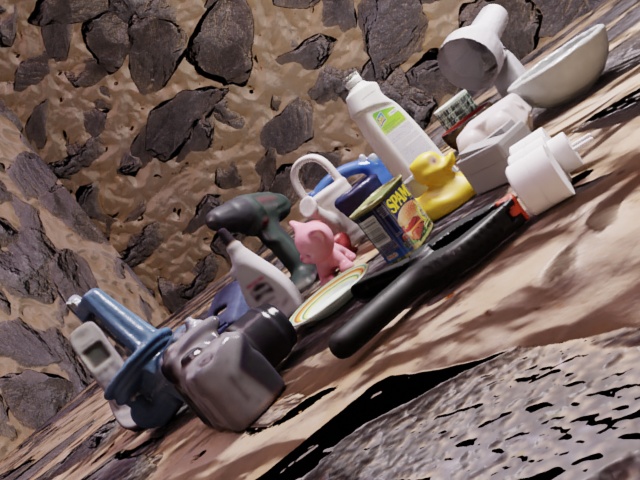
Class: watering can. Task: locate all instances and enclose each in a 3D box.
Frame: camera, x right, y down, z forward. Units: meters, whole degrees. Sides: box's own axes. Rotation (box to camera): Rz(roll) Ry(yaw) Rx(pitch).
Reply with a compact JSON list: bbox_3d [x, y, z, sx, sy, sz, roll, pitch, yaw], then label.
[{"bbox_3d":[0.017,-0.078,1.105,0.101,0.194,0.173,-36,6,8],"label":"watering can"}]

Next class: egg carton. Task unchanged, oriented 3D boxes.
[{"bbox_3d":[0.271,-0.164,0.874,0.107,0.069,0.150,-33,7,34],"label":"egg carton"}]

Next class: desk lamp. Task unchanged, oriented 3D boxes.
[{"bbox_3d":[0.355,-0.350,1.130,0.204,0.213,0.117,-41,7,-30],"label":"desk lamp"}]

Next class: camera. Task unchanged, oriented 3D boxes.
[{"bbox_3d":[-0.090,0.122,0.619,0.137,0.101,0.143,-40,6,-28],"label":"camera"}]

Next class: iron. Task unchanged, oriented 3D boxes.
[{"bbox_3d":[0.079,-0.111,1.259,0.258,0.141,0.119,-35,6,17],"label":"iron"}]

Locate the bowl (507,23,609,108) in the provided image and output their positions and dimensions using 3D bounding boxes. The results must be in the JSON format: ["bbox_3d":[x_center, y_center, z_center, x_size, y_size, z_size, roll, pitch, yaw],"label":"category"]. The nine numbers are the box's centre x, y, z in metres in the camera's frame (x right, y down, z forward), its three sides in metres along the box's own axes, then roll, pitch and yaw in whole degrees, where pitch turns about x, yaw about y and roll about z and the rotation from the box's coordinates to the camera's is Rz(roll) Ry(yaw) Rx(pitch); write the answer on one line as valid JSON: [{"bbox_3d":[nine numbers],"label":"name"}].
[{"bbox_3d":[0.388,-0.260,0.908,0.167,0.075,0.167,-37,6,5],"label":"bowl"}]

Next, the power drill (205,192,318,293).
[{"bbox_3d":[-0.089,0.002,1.040,0.075,0.208,0.230,-34,6,25],"label":"power drill"}]

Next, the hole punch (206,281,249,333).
[{"bbox_3d":[-0.154,0.132,0.983,0.108,0.091,0.101,-33,7,38],"label":"hole punch"}]

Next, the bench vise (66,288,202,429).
[{"bbox_3d":[-0.226,0.133,0.762,0.207,0.220,0.121,-35,6,16],"label":"bench vise"}]

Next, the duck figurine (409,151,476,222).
[{"bbox_3d":[0.159,-0.080,0.799,0.104,0.086,0.078,-34,7,27],"label":"duck figurine"}]

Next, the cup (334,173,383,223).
[{"bbox_3d":[0.079,-0.051,1.014,0.092,0.095,0.117,-41,7,-34],"label":"cup"}]

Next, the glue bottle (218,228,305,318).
[{"bbox_3d":[-0.102,0.053,0.887,0.078,0.173,0.037,-36,6,13],"label":"glue bottle"}]

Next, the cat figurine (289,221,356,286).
[{"bbox_3d":[-0.002,0.009,0.908,0.067,0.118,0.128,-36,6,7],"label":"cat figurine"}]

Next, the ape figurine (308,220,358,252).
[{"bbox_3d":[0.009,0.004,1.014,0.076,0.092,0.077,-40,6,-22],"label":"ape figurine"}]

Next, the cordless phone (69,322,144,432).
[{"bbox_3d":[-0.290,0.187,0.896,0.148,0.185,0.094,-38,6,-10],"label":"cordless phone"}]
